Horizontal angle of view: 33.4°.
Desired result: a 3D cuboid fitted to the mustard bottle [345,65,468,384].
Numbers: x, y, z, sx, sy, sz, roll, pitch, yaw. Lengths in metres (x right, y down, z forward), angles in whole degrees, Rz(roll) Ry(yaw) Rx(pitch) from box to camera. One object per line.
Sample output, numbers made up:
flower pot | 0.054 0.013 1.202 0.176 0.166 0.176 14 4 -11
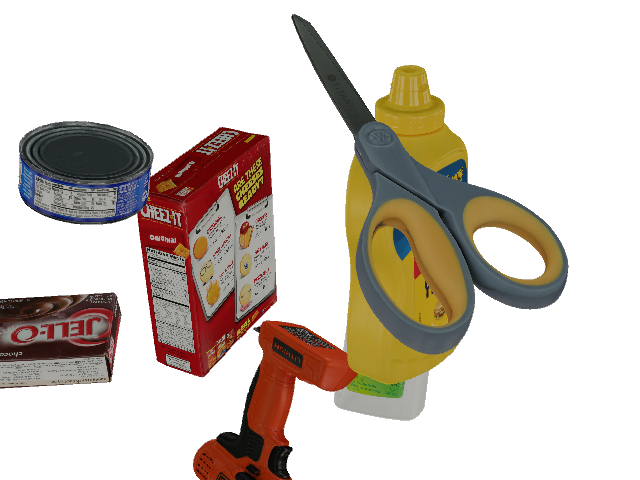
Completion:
mustard bottle | 0.054 -0.013 0.656 0.058 0.192 0.096 20 34 37

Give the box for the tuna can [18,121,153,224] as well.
tuna can | -0.154 -0.045 0.699 0.086 0.034 0.086 8 30 -5

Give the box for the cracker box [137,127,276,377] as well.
cracker box | -0.117 0.010 1.135 0.072 0.214 0.164 13 34 25

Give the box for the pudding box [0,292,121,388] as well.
pudding box | -0.240 0.089 0.959 0.113 0.039 0.090 -5 33 -2

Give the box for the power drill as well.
power drill | -0.031 0.181 0.974 0.057 0.188 0.185 14 11 -47

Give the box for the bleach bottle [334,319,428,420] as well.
bleach bottle | 0.073 0.063 1.154 0.103 0.251 0.068 8 15 20

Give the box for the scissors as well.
scissors | 0.045 -0.036 0.470 0.096 0.202 0.016 0 -41 -11
